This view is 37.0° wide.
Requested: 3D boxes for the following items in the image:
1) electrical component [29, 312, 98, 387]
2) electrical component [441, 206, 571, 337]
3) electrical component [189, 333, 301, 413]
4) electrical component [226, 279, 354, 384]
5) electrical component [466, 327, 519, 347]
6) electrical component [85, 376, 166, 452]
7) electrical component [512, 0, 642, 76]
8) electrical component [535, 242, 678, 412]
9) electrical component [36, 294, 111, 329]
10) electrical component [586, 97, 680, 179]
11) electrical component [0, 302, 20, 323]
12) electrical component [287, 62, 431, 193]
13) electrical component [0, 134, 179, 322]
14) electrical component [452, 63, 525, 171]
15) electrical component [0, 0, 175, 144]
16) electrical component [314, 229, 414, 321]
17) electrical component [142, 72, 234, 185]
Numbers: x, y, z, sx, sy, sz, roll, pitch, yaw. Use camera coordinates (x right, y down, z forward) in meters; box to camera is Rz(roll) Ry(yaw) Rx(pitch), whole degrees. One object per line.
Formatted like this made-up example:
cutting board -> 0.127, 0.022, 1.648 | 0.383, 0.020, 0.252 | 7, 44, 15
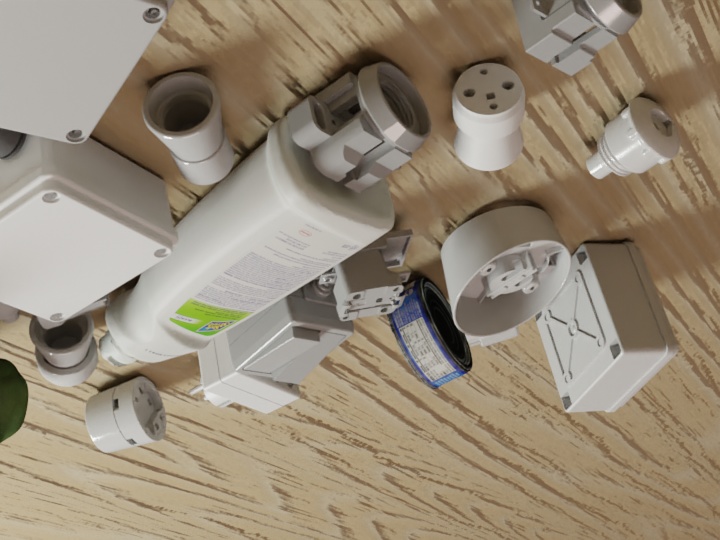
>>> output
electrical component -> -0.214, 0.054, 0.780 | 0.045, 0.045, 0.055 | -8, 149, -14
electrical component -> 0.111, -0.001, 0.820 | 0.099, 0.064, 0.099 | -12, 149, -7
electrical component -> -0.106, 0.089, 0.886 | 0.076, 0.047, 0.083 | -28, 147, 23
electrical component -> -0.050, 0.040, 0.816 | 0.062, 0.061, 0.096 | 13, 139, -39
electrical component -> 0.099, 0.046, 0.916 | 0.078, 0.040, 0.040 | -18, 150, 5
electrical component -> -0.195, 0.121, 0.891 | 0.047, 0.055, 0.055 | -19, 150, 13
electrical component -> 0.125, -0.146, 0.609 | 0.066, 0.048, 0.055 | 15, 145, -41
electrical component -> 0.202, 0.049, 0.902 | 0.056, 0.108, 0.108 | 0, 146, -20
electrical component -> -0.197, 0.014, 0.729 | 0.046, 0.040, 0.040 | -18, 150, -6
electrical component -> 0.184, -0.085, 0.738 | 0.048, 0.048, 0.062 | 10, 148, -36
electrical component -> -0.241, 0.017, 0.717 | 0.035, 0.035, 0.061 | -11, 151, -8
electrical component -> 0.005, -0.086, 0.639 | 0.057, 0.058, 0.078 | -31, 146, 29
electrical component -> -0.186, -0.028, 0.647 | 0.109, 0.056, 0.109 | -29, 147, 21
electrical component -> 0.080, -0.095, 0.671 | 0.045, 0.045, 0.055 | -15, 149, -2
electrical component -> -0.161, -0.121, 0.505 | 0.109, 0.056, 0.109 | 10, 141, -36
electrical component -> 0.000, 0.000, 0.772 | 0.081, 0.063, 0.042 | -9, 148, -17
electrical component -> -0.096, -0.078, 0.623 | 0.044, 0.044, 0.065 | -15, 154, -1
